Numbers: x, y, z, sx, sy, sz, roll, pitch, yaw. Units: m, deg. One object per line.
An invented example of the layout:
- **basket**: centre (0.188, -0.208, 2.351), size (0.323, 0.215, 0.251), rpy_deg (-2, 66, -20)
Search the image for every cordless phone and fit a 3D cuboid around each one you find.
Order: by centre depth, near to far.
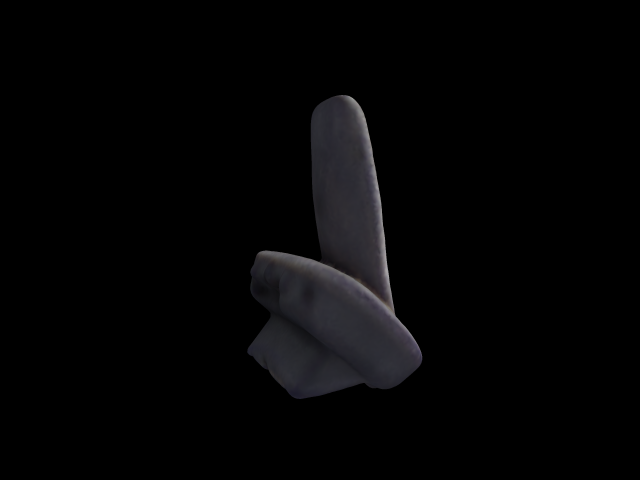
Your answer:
- **cordless phone**: centre (0.004, 0.001, 0.400), size (0.094, 0.185, 0.147), rpy_deg (-2, 4, -27)
